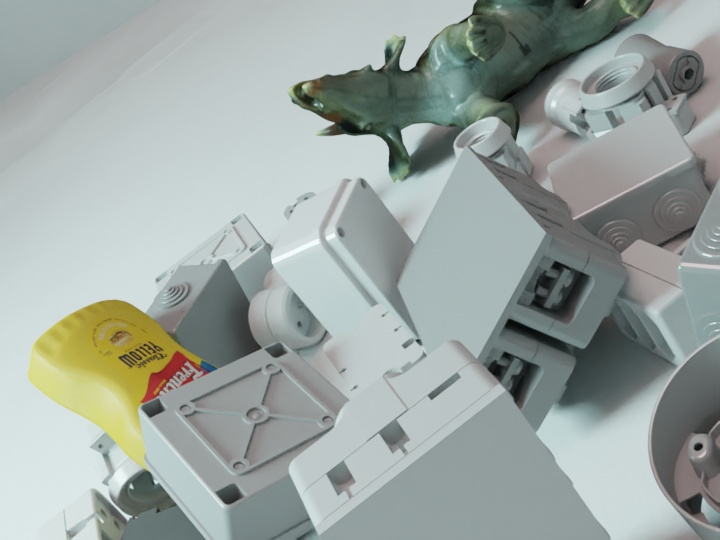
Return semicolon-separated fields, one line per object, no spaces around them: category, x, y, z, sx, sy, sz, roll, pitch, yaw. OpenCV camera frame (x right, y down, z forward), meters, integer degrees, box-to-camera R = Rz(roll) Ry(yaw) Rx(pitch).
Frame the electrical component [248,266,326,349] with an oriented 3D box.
electrical component;-0.054;0.012;0.885;0.074;0.052;0.138;-15;32;38

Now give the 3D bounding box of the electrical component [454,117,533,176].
electrical component;0.106;-0.087;0.850;0.048;0.055;0.066;-22;28;28

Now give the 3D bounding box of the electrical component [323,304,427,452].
electrical component;0.021;0.070;0.683;0.050;0.055;0.089;-37;25;-3

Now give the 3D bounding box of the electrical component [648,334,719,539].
electrical component;0.177;0.078;0.460;0.099;0.064;0.099;-29;26;15

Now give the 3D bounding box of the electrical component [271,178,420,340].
electrical component;0.000;0.000;0.766;0.057;0.113;0.078;-23;28;33

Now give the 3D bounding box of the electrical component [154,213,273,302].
electrical component;-0.123;0.012;0.969;0.109;0.056;0.108;-38;25;-3

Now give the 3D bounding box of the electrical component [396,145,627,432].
electrical component;0.085;0.006;0.645;0.105;0.060;0.186;-63;15;15

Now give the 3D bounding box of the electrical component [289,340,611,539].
electrical component;0.050;0.115;0.456;0.089;0.150;0.061;-37;26;-2

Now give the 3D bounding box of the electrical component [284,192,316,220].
electrical component;-0.042;-0.042;0.972;0.040;0.046;0.040;-29;26;16

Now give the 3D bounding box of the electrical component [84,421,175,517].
electrical component;-0.158;0.140;0.778;0.058;0.078;0.057;-43;44;5

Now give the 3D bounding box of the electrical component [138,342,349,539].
electrical component;-0.060;0.107;0.647;0.109;0.056;0.109;-24;40;-29

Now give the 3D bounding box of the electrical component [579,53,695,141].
electrical component;0.198;-0.122;0.791;0.078;0.057;0.058;-8;37;46

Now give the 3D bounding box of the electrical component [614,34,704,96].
electrical component;0.232;-0.155;0.827;0.044;0.044;0.065;-40;30;-7

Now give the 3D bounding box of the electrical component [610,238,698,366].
electrical component;0.183;0.007;0.597;0.077;0.047;0.066;-39;25;-7

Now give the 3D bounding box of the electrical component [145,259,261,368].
electrical component;-0.127;0.052;0.858;0.048;0.099;0.099;-3;39;30

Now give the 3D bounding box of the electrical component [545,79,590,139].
electrical component;0.175;-0.127;0.852;0.040;0.040;0.046;-37;30;-2

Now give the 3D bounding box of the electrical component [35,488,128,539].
electrical component;-0.185;0.200;0.724;0.059;0.053;0.095;-38;25;-4

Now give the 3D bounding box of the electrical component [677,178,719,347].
electrical component;0.198;0.003;0.526;0.048;0.099;0.099;5;46;38

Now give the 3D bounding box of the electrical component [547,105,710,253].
electrical component;0.178;-0.053;0.706;0.100;0.048;0.099;-28;26;17
